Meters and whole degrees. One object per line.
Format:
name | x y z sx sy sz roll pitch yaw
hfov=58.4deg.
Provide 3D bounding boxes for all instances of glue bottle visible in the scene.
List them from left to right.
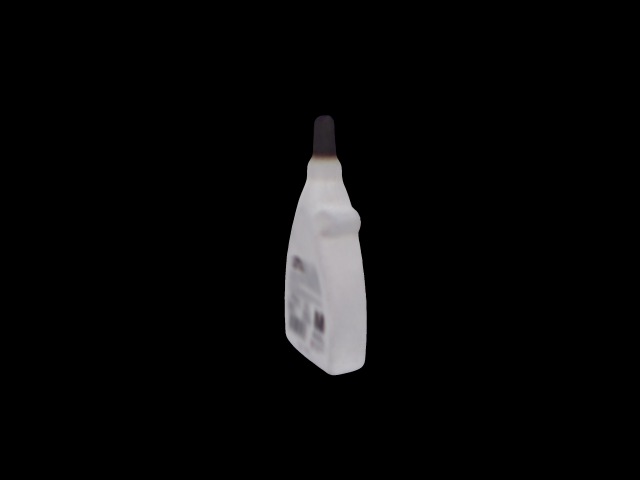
glue bottle | 0.004 0.001 0.400 0.037 0.173 0.077 -9 19 -28
